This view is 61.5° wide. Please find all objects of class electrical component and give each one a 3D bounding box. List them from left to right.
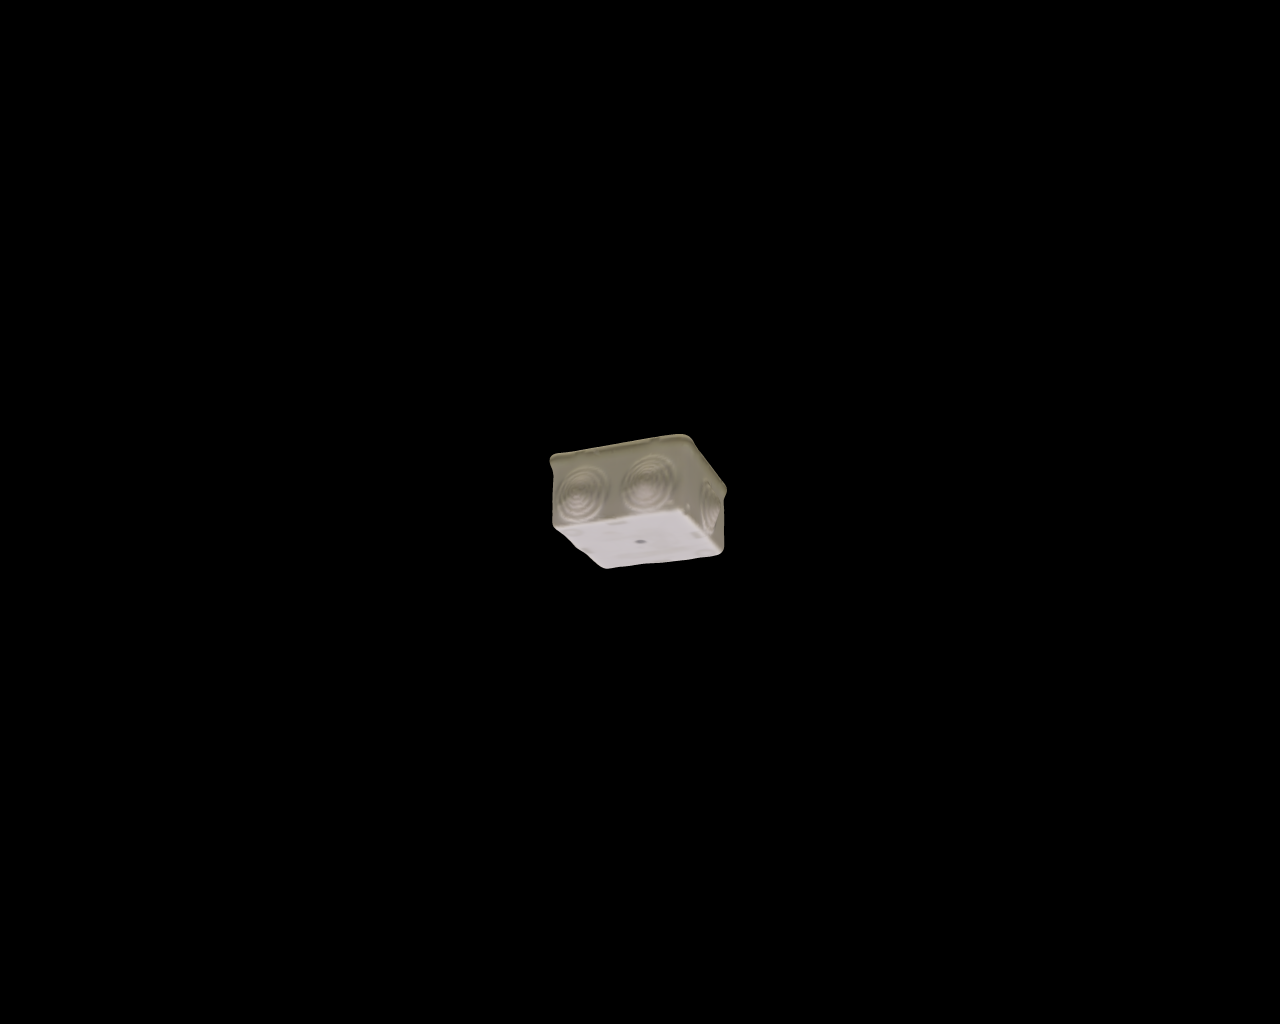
[{"bbox_3d":[0.001,-0.003,0.650,0.100,0.048,0.099,-8,-23,18],"label":"electrical component"}]
